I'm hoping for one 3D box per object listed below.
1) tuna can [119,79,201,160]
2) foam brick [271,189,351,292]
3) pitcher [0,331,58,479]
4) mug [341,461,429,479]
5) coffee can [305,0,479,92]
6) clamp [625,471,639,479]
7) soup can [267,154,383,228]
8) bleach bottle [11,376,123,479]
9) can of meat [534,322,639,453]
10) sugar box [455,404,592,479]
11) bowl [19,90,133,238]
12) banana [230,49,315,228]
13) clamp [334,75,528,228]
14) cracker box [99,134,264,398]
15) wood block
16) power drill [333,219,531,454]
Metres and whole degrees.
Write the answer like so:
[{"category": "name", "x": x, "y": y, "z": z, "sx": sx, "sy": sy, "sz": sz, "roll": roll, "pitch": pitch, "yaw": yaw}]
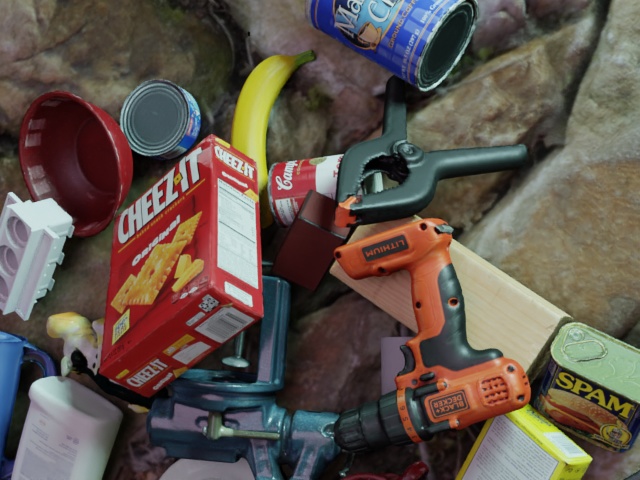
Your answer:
[{"category": "tuna can", "x": -0.175, "y": -0.131, "z": 1.175, "sx": 0.086, "sy": 0.033, "sz": 0.086, "roll": -3, "pitch": 82, "yaw": 20}, {"category": "foam brick", "x": -0.007, "y": 0.001, "z": 1.043, "sx": 0.051, "sy": 0.053, "sz": 0.078, "roll": 26, "pitch": 128, "yaw": -4}, {"category": "pitcher", "x": -0.392, "y": 0.216, "z": 1.169, "sx": 0.149, "sy": 0.144, "sz": 0.243, "roll": 7, "pitch": 89, "yaw": 36}, {"category": "mug", "x": 0.062, "y": 0.256, "z": 1.014, "sx": 0.093, "sy": 0.081, "sz": 0.117, "roll": 39, "pitch": 97, "yaw": 20}, {"category": "coffee can", "x": 0.071, "y": -0.226, "z": 1.061, "sx": 0.140, "sy": 0.102, "sz": 0.103, "roll": 34, "pitch": 95, "yaw": 20}, {"category": "clamp", "x": 0.220, "y": 0.243, "z": 0.983, "sx": 0.120, "sy": 0.039, "sz": 0.171, "roll": 34, "pitch": 89, "yaw": 27}, {"category": "soup can", "x": 0.006, "y": -0.051, "z": 1.080, "sx": 0.102, "sy": 0.068, "sz": 0.068, "roll": -6, "pitch": 81, "yaw": 20}, {"category": "bleach bottle", "x": -0.295, "y": 0.279, "z": 1.141, "sx": 0.103, "sy": 0.068, "sz": 0.251, "roll": 26, "pitch": 103, "yaw": 23}, {"category": "can of meat", "x": 0.248, "y": 0.134, "z": 0.953, "sx": 0.102, "sy": 0.084, "sz": 0.057, "roll": 25, "pitch": 48, "yaw": 18}, {"category": "sugar box", "x": 0.164, "y": 0.242, "z": 0.966, "sx": 0.093, "sy": 0.048, "sz": 0.176, "roll": 42, "pitch": 116, "yaw": 45}, {"category": "bowl", "x": -0.257, "y": -0.087, "z": 1.169, "sx": 0.162, "sy": 0.055, "sz": 0.162, "roll": 13, "pitch": 113, "yaw": 33}, {"category": "banana", "x": -0.062, "y": -0.114, "z": 1.130, "sx": 0.070, "sy": 0.037, "sz": 0.198, "roll": 13, "pitch": 88, "yaw": 21}, {"category": "clamp", "x": 0.091, "y": -0.071, "z": 1.013, "sx": 0.165, "sy": 0.036, "sz": 0.209, "roll": 28, "pitch": 50, "yaw": 17}, {"category": "cracker box", "x": -0.137, "y": 0.022, "z": 1.048, "sx": 0.164, "sy": 0.072, "sz": 0.213, "roll": -36, "pitch": 38, "yaw": 28}, {"category": "wood block", "x": 0.125, "y": 0.053, "z": 1.013, "sx": 0.206, "sy": 0.090, "sz": 0.091, "roll": 35, "pitch": 96, "yaw": 20}, {"category": "power drill", "x": 0.075, "y": 0.086, "z": 0.951, "sx": 0.185, "sy": 0.057, "sz": 0.188, "roll": -20, "pitch": 84, "yaw": 18}]
